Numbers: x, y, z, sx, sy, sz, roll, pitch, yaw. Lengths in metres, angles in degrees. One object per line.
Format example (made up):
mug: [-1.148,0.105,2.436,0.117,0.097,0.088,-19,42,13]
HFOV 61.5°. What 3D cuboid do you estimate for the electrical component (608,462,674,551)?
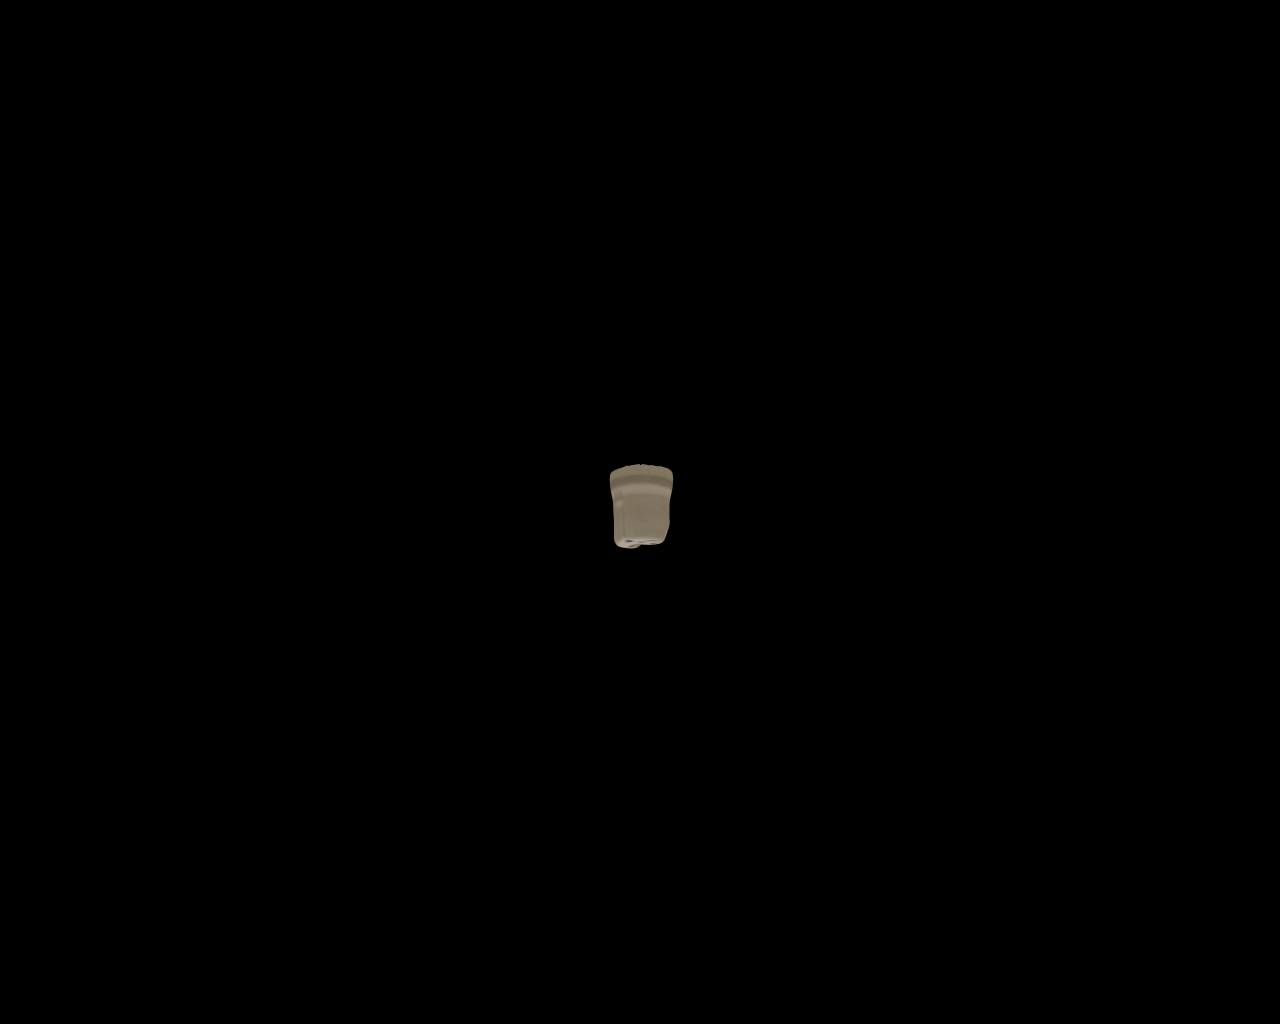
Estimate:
electrical component: [0.001,-0.003,0.650,0.040,0.046,0.040,0,-16,0]
